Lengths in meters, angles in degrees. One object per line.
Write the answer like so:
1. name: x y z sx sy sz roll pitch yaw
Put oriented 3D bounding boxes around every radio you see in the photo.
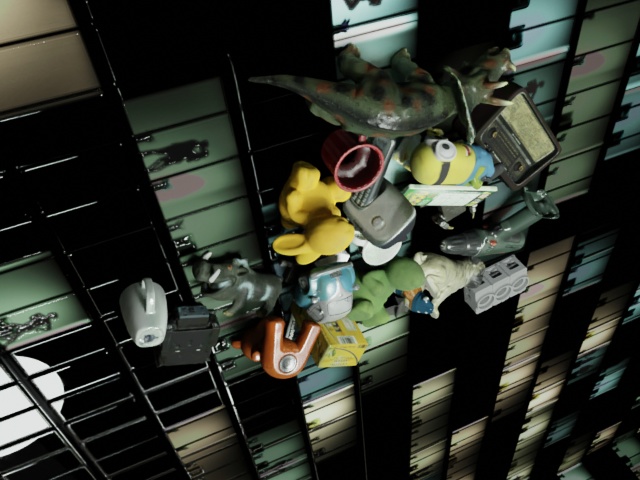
1. radio: 0.371 -0.202 1.058 0.131 0.073 0.229 -46 132 12

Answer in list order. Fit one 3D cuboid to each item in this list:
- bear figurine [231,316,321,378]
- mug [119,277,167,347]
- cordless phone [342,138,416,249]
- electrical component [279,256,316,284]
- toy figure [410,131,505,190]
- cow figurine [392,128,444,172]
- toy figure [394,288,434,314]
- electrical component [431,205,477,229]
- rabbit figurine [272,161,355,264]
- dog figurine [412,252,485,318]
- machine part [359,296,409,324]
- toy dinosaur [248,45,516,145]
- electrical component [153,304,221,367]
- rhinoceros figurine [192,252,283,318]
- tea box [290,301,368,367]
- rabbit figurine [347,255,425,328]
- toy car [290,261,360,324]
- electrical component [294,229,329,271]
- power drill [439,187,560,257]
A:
1. bear figurine: -0.097 0.201 1.097 0.120 0.196 0.131 12 95 -27
2. mug: -0.305 0.128 0.953 0.081 0.107 0.109 4 126 -32
3. cordless phone: 0.122 -0.091 0.966 0.089 0.147 0.184 -10 134 -30
4. electrical component: -0.047 0.062 1.093 0.094 0.021 0.063 9 122 -34
5. toy figure: 0.243 -0.133 0.958 0.180 0.082 0.089 6 109 -33
6. cow figurine: 0.223 -0.156 1.027 0.167 0.068 0.098 20 109 -38
7. toy figure: 0.190 0.107 1.162 0.064 0.155 0.058 27 111 -44
8. electrical component: 0.287 -0.069 1.145 0.102 0.045 0.078 -27 135 -6
9. rabbit figurine: -0.011 -0.033 0.931 0.162 0.173 0.121 -48 136 9
10. dog figurine: 0.294 0.061 1.234 0.190 0.121 0.172 -33 140 -19
11. machine part: 0.148 0.162 1.250 0.139 0.039 0.084 -12 156 -9
12. toy dinosaur: 0.110 -0.213 0.831 0.405 0.192 0.131 -13 129 -19
13. electrical component: -0.262 0.185 1.058 0.115 0.058 0.134 -2 127 -29
14. rhinoceros figurine: -0.155 0.083 1.018 0.190 0.073 0.112 18 118 -37
15. tea box: 0.015 0.178 1.119 0.098 0.170 0.068 6 124 -30
16. rabbit figurine: 0.137 0.086 1.119 0.170 0.159 0.121 -27 139 22
17. toy car: 0.010 0.110 1.035 0.109 0.103 0.161 -12 161 -28
18. electrical component: -0.002 -0.003 1.026 0.119 0.075 0.047 -41 134 15
19. power drill: 0.404 -0.027 1.184 0.232 0.086 0.207 2 143 -35
